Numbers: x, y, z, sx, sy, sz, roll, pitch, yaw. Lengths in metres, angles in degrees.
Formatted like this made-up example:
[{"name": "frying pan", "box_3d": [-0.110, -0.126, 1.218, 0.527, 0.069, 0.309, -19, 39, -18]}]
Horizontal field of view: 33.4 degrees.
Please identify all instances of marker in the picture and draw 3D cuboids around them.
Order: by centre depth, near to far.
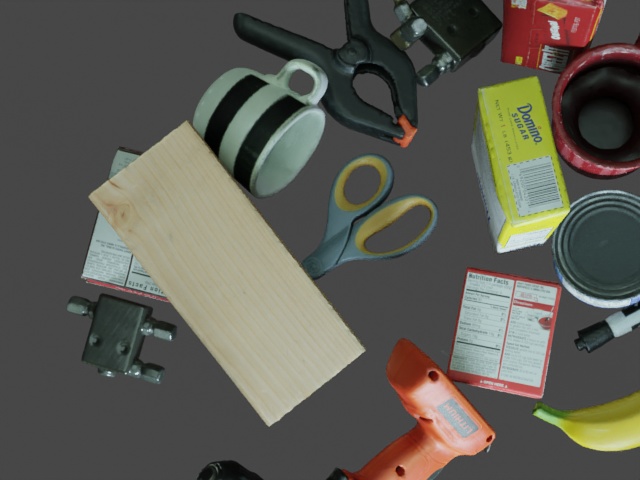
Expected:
[{"name": "marker", "box_3d": [0.248, 0.052, 0.806, 0.121, 0.020, 0.020, -28, 80, 4]}]

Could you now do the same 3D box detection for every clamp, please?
[{"name": "clamp", "box_3d": [0.028, -0.154, 0.852, 0.120, 0.039, 0.171, -45, 87, -3]}]

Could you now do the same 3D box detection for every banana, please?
[{"name": "banana", "box_3d": [0.257, 0.100, 0.786, 0.198, 0.037, 0.069, -34, 94, 2]}]

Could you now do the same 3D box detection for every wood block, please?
[{"name": "wood block", "box_3d": [-0.068, 0.025, 0.788, 0.091, 0.090, 0.206, -38, 91, -6]}]

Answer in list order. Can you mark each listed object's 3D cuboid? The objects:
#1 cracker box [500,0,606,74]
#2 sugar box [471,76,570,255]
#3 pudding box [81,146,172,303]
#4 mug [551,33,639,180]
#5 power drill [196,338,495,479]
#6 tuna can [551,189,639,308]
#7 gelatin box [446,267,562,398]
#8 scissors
[{"name": "cracker box", "box_3d": [0.190, -0.246, 0.777, 0.072, 0.164, 0.213, 14, 85, 11]}, {"name": "sugar box", "box_3d": [0.138, -0.046, 0.753, 0.048, 0.176, 0.093, -12, 82, 7]}, {"name": "pudding box", "box_3d": [-0.132, -0.011, 0.856, 0.090, 0.039, 0.113, 14, 88, 7]}, {"name": "mug", "box_3d": [0.221, -0.102, 0.796, 0.093, 0.081, 0.117, 22, 86, 10]}, {"name": "power drill", "box_3d": [0.022, 0.162, 0.761, 0.187, 0.184, 0.057, -44, 37, -2]}, {"name": "tuna can", "box_3d": [0.218, 0.008, 0.801, 0.086, 0.033, 0.086, -4, 74, 12]}, {"name": "gelatin box", "box_3d": [0.140, 0.070, 0.813, 0.073, 0.030, 0.089, 10, 85, 10]}, {"name": "scissors", "box_3d": [-0.006, 0.001, 0.849, 0.202, 0.016, 0.096, -24, 79, 4]}]
